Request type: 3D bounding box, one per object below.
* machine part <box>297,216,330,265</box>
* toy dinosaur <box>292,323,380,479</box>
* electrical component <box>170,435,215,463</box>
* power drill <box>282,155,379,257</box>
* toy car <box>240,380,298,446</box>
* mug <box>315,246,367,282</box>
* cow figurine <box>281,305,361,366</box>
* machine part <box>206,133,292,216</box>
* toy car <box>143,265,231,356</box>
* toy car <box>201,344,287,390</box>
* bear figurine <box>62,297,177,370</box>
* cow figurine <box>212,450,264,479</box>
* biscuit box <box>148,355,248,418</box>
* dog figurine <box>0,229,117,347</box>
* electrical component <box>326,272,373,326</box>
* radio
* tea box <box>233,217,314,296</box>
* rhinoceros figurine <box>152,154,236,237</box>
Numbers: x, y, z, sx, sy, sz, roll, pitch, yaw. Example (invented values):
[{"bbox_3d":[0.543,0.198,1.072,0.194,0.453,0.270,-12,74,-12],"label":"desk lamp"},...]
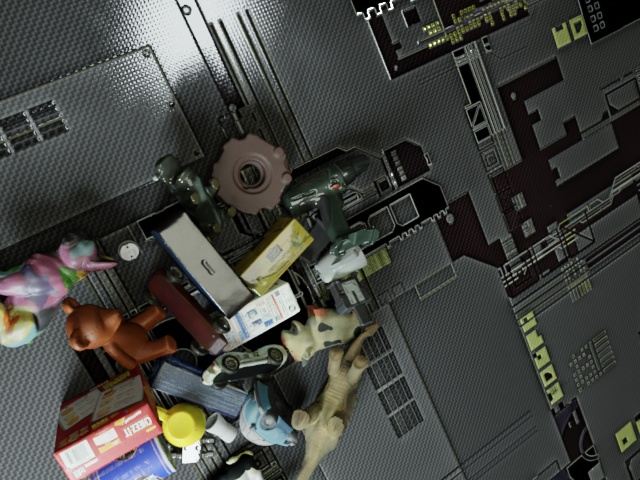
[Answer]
[{"bbox_3d":[-0.003,-0.004,1.226,0.139,0.039,0.084,-49,114,-14],"label":"machine part"},{"bbox_3d":[0.018,0.389,1.172,0.105,0.198,0.471,26,75,20],"label":"toy dinosaur"},{"bbox_3d":[-0.273,0.443,1.146,0.094,0.021,0.063,2,102,-11],"label":"electrical component"},{"bbox_3d":[0.049,-0.078,1.177,0.232,0.086,0.207,-22,70,-14],"label":"power drill"},{"bbox_3d":[-0.122,0.393,1.179,0.103,0.109,0.161,-30,122,7],"label":"toy car"},{"bbox_3d":[0.046,0.052,1.216,0.107,0.109,0.080,-34,99,-5],"label":"mug"},{"bbox_3d":[0.003,0.212,1.221,0.195,0.085,0.127,-2,90,-24],"label":"cow figurine"},{"bbox_3d":[-0.150,-0.139,1.146,0.179,0.056,0.179,-2,95,-21],"label":"machine part"},{"bbox_3d":[-0.259,0.139,1.058,0.202,0.053,0.089,45,105,1],"label":"toy car"},{"bbox_3d":[-0.157,0.264,1.133,0.201,0.056,0.073,1,136,-43],"label":"toy car"},{"bbox_3d":[-0.377,0.162,1.005,0.132,0.120,0.195,-29,146,-3],"label":"bear figurine"},{"bbox_3d":[-0.207,0.533,1.163,0.167,0.068,0.098,-23,96,-23],"label":"cow figurine"},{"bbox_3d":[-0.257,0.305,1.131,0.202,0.059,0.063,29,84,-22],"label":"biscuit box"},{"bbox_3d":[-0.489,0.084,0.997,0.219,0.108,0.191,-13,98,-24],"label":"dog figurine"},{"bbox_3d":[0.074,0.136,1.192,0.075,0.047,0.119,-21,74,-27],"label":"electrical component"},{"bbox_3d":[-0.240,0.047,1.080,0.073,0.131,0.229,-40,107,-17],"label":"radio"},{"bbox_3d":[-0.104,0.032,1.154,0.068,0.098,0.169,46,75,-19],"label":"tea box"},{"bbox_3d":[-0.254,-0.091,1.083,0.073,0.112,0.190,-52,123,-28],"label":"rhinoceros figurine"}]
